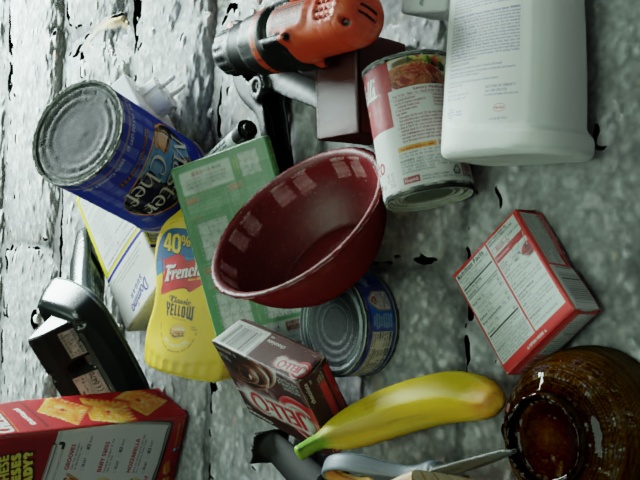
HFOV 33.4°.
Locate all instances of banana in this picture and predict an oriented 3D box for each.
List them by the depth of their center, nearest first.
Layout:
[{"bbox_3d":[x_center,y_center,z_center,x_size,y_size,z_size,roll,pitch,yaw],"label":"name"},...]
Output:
[{"bbox_3d":[0.068,0.127,0.777,0.198,0.069,0.037,-27,102,42],"label":"banana"}]

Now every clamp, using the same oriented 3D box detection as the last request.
[{"bbox_3d":[-0.034,-0.135,0.923,0.120,0.039,0.171,-43,61,42],"label":"clamp"}]

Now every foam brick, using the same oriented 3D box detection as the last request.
[{"bbox_3d":[0.032,-0.116,0.835,0.053,0.051,0.078,-3,87,52],"label":"foam brick"}]

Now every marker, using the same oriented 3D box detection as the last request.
[{"bbox_3d":[-0.083,-0.085,0.970,0.121,0.020,0.020,152,113,-65],"label":"marker"}]

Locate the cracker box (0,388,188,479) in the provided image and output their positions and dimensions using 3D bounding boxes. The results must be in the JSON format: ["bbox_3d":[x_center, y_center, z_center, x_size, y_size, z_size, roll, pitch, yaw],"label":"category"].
[{"bbox_3d":[-0.247,0.237,1.037,0.072,0.213,0.164,30,112,46],"label":"cracker box"}]

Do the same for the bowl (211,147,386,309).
[{"bbox_3d":[-0.006,0.001,0.838,0.162,0.055,0.162,-28,32,19],"label":"bowl"}]

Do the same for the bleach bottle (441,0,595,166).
[{"bbox_3d":[0.134,-0.177,0.706,0.103,0.067,0.251,1,88,49],"label":"bleach bottle"}]

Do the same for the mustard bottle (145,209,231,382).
[{"bbox_3d":[-0.112,0.031,0.996,0.096,0.058,0.191,9,95,34],"label":"mustard bottle"}]

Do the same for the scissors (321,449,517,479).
[{"bbox_3d":[0.058,0.157,0.738,0.202,0.096,0.016,111,179,-61],"label":"scissors"}]

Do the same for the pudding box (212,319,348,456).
[{"bbox_3d":[-0.028,0.120,0.874,0.114,0.039,0.090,21,142,47],"label":"pudding box"}]

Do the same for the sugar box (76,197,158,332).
[{"bbox_3d":[-0.194,-0.002,1.111,0.093,0.048,0.176,-50,57,38],"label":"sugar box"}]

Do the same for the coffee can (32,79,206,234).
[{"bbox_3d":[-0.184,-0.075,1.000,0.103,0.140,0.103,-10,69,25],"label":"coffee can"}]

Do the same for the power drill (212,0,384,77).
[{"bbox_3d":[-0.006,-0.219,0.836,0.185,0.057,0.187,-1,70,49],"label":"power drill"}]

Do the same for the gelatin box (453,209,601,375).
[{"bbox_3d":[0.137,0.035,0.718,0.073,0.030,0.089,-53,46,35],"label":"gelatin box"}]

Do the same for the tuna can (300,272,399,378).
[{"bbox_3d":[0.022,0.067,0.856,0.086,0.033,0.086,-1,88,50],"label":"tuna can"}]

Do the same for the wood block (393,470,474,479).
[{"bbox_3d":[0.046,0.225,0.712,0.206,0.090,0.091,-42,39,53],"label":"wood block"}]

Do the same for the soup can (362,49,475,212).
[{"bbox_3d":[0.071,-0.078,0.772,0.069,0.068,0.102,-22,73,48],"label":"soup can"}]
